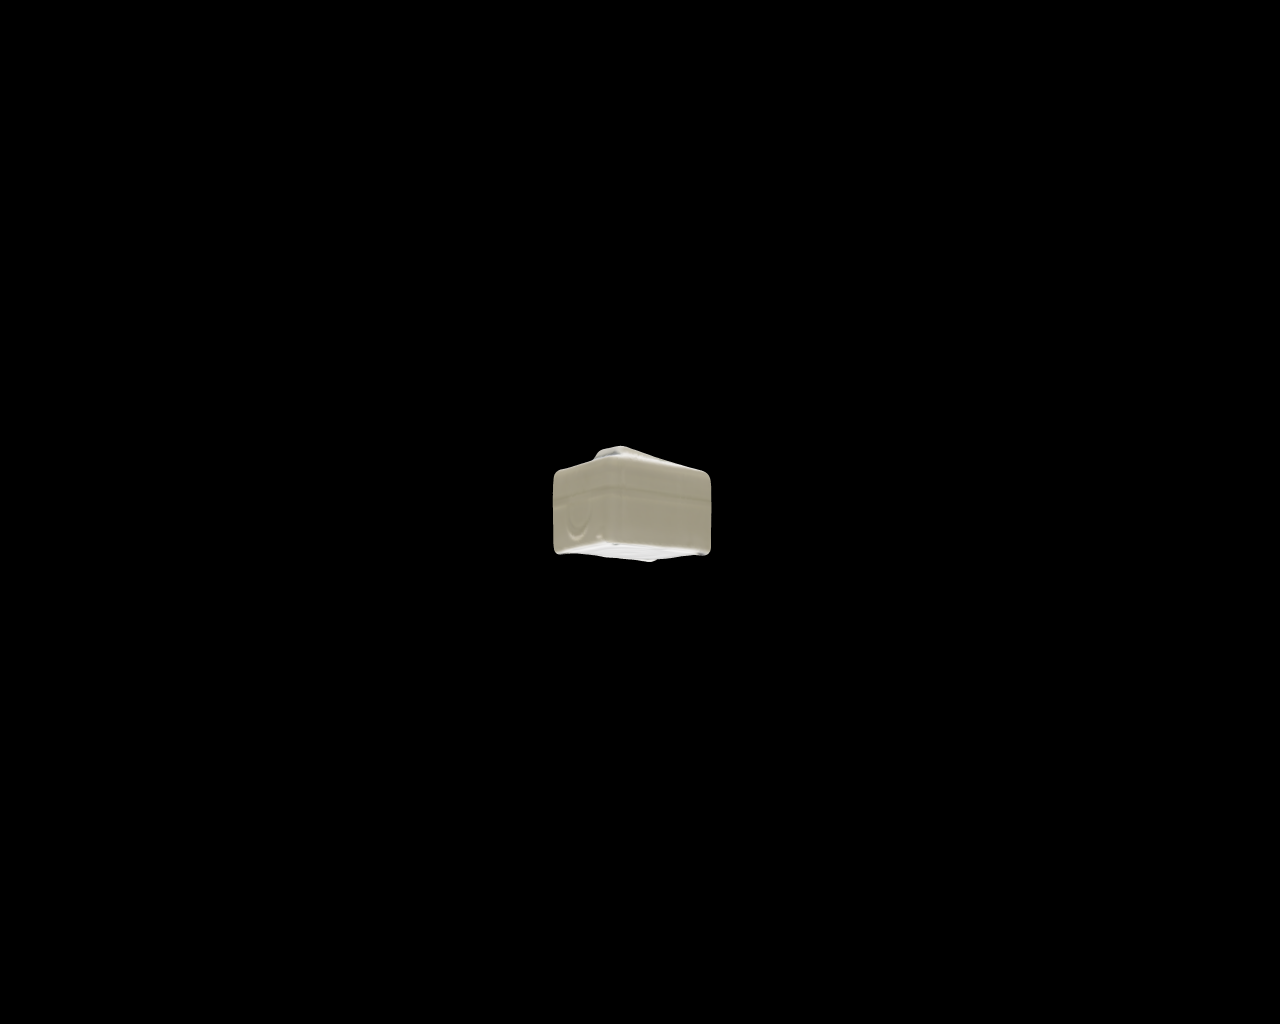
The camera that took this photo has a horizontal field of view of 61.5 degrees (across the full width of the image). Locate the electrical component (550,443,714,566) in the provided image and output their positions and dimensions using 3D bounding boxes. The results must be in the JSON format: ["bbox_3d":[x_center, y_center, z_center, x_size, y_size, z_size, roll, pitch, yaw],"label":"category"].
[{"bbox_3d":[0.001,-0.003,0.650,0.096,0.061,0.061,8,-13,-39],"label":"electrical component"}]
